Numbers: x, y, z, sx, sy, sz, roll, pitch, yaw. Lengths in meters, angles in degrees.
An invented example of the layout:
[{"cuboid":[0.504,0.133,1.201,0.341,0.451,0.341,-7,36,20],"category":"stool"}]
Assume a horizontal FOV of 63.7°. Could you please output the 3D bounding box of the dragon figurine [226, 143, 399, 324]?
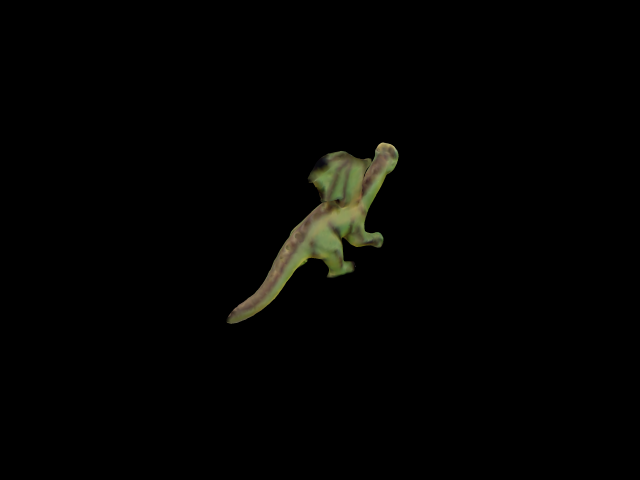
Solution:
[{"cuboid":[0.003,-0.043,0.850,0.123,0.237,0.416,31,50,30],"category":"dragon figurine"}]
